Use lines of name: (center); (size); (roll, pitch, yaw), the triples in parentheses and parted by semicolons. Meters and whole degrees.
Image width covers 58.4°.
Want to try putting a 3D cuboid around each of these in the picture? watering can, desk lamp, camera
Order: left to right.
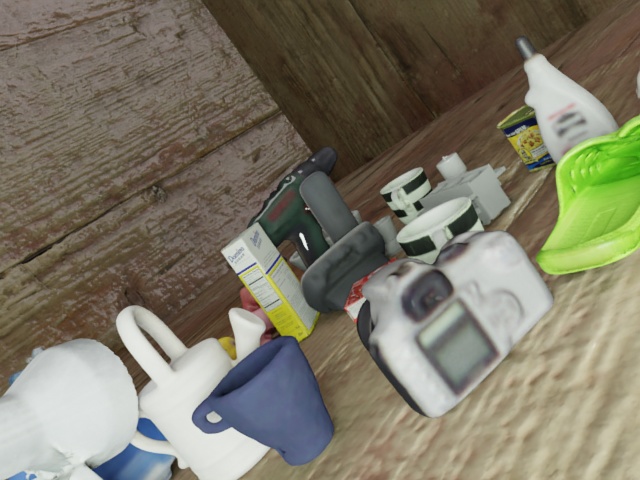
desk lamp: (-0.227, 0.213, 0.495); (0.117, 0.213, 0.203); (-33, 8, 25)
watering can: (-0.129, 0.140, 0.584); (0.173, 0.194, 0.100); (-39, 8, -20)
camera: (0.087, 0.054, 0.473); (0.143, 0.101, 0.136); (-39, 7, -16)

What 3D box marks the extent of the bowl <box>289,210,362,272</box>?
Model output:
bowl: (0.027, 0.018, 1.115); (0.167, 0.075, 0.167); (-36, 7, 6)

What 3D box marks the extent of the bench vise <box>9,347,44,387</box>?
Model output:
bench vise: (-0.358, 0.267, 0.760); (0.121, 0.220, 0.208); (-28, 11, 49)

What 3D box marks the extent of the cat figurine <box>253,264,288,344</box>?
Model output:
cat figurine: (-0.086, 0.100, 0.946); (0.128, 0.118, 0.067); (-38, 7, -9)

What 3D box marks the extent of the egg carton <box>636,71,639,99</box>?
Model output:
egg carton: (0.426, -0.201, 0.625); (0.150, 0.069, 0.107); (-30, 9, 41)

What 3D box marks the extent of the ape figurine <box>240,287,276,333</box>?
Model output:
ape figurine: (-0.109, 0.122, 1.022); (0.076, 0.092, 0.078); (-32, 9, 35)

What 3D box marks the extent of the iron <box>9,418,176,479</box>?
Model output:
iron: (-0.284, 0.278, 0.646); (0.118, 0.141, 0.259); (-30, 9, 41)

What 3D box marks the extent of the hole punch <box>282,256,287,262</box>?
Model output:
hole punch: (-0.093, 0.098, 1.105); (0.101, 0.091, 0.109); (-33, 8, 24)

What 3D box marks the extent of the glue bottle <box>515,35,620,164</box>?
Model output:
glue bottle: (0.278, -0.163, 0.670); (0.078, 0.173, 0.037); (-32, 9, 32)

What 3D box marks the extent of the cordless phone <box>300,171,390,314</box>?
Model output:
cordless phone: (0.008, 0.003, 0.850); (0.148, 0.185, 0.094); (-40, 8, -24)

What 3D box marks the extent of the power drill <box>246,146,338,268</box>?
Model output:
power drill: (-0.007, -0.020, 0.979); (0.230, 0.208, 0.075); (-39, 8, -20)

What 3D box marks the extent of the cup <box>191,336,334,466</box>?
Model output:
cup: (-0.044, 0.152, 0.493); (0.117, 0.095, 0.091); (-36, 7, 9)

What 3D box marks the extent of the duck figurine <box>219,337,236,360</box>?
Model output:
duck figurine: (-0.116, 0.172, 0.755); (0.105, 0.086, 0.077); (-40, 8, -26)
